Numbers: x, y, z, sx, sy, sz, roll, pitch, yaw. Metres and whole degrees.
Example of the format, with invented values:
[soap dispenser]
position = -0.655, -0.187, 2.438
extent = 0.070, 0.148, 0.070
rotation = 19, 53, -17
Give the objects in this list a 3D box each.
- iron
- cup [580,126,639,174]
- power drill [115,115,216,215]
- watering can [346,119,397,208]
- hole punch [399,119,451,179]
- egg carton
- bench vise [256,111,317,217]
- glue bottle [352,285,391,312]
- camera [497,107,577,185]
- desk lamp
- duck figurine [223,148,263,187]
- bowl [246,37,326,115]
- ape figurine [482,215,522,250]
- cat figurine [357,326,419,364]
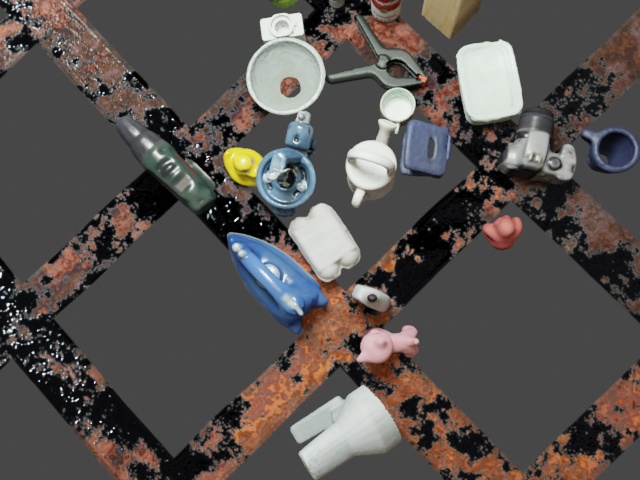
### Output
[iron]
position = -0.109, 0.069, 1.144
extent = 0.258, 0.141, 0.119
rotation = 43, 89, 7
[cup]
position = 0.562, -0.177, 1.144
extent = 0.117, 0.095, 0.092
rotation = 32, 87, 7
[power drill]
position = -0.291, -0.137, 1.146
extent = 0.229, 0.208, 0.075
rotation = 44, 89, 7
[watering can]
position = 0.101, -0.151, 1.125
extent = 0.101, 0.194, 0.173
rotation = 0, 84, 5
[hole punch]
position = 0.218, -0.186, 1.172
extent = 0.101, 0.091, 0.109
rotation = 6, 84, 5
[egg carton]
position = 0.011, 0.004, 1.178
extent = 0.107, 0.069, 0.150
rotation = -35, 83, 0
[bench vise]
position = -0.071, -0.160, 1.126
extent = 0.121, 0.220, 0.207
rotation = -3, 84, 4
[glue bottle]
position = 0.099, 0.112, 1.108
extent = 0.078, 0.173, 0.037
rotation = 22, 86, 7
[camera]
position = 0.445, -0.193, 1.151
extent = 0.143, 0.101, 0.137
rotation = 13, 85, 6
[desk lamp]
position = 0.043, 0.362, 1.066
extent = 0.203, 0.213, 0.118
rotation = -34, 82, 0
[duck figurine]
position = -0.160, -0.160, 1.200
extent = 0.104, 0.086, 0.077
rotation = 35, 88, 7
[bowl]
position = -0.069, -0.337, 1.218
extent = 0.167, 0.075, 0.167
rotation = 0, 84, 4
[ape figurine]
position = 0.367, -0.020, 1.143
extent = 0.077, 0.092, 0.076
rotation = 8, 85, 5
[cat figurine]
position = 0.133, 0.206, 1.124
extent = 0.127, 0.118, 0.067
rotation = -7, 83, 4
